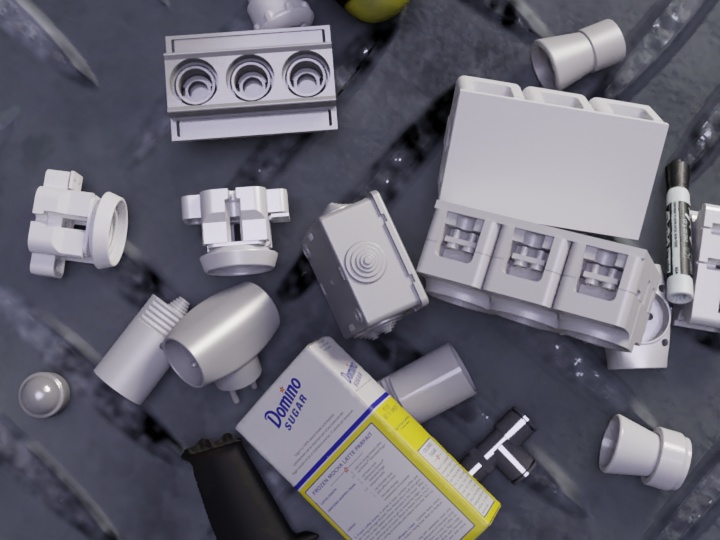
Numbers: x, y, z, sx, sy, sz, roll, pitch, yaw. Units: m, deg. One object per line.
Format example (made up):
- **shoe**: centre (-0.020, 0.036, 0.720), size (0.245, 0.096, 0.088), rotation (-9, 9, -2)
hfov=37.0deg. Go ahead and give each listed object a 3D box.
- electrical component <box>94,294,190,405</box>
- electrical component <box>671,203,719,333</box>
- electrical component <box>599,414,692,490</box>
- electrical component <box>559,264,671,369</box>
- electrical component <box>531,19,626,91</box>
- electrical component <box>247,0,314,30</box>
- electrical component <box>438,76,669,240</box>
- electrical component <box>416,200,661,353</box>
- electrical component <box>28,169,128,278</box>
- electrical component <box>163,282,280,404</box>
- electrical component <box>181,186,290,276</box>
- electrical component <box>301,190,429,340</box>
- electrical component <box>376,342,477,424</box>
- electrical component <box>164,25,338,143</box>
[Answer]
- **electrical component**: centre (-0.154, 0.054, 0.796), size (0.043, 0.043, 0.081), rotation (37, 85, 2)
- **electrical component**: centre (0.274, 0.001, 0.808), size (0.056, 0.050, 0.089), rotation (10, 84, 0)
- **electrical component**: centre (0.211, 0.136, 0.796), size (0.055, 0.045, 0.045), rotation (17, 84, 0)
- **electrical component**: centre (0.188, 0.036, 0.806), size (0.079, 0.044, 0.077), rotation (-1, 84, -2)
- **electrical component**: centre (0.170, -0.167, 0.828), size (0.065, 0.044, 0.044), rotation (-23, 85, -9)
- **electrical component**: centre (-0.067, -0.206, 0.824), size (0.048, 0.048, 0.062), rotation (-25, 78, -4)
- **electrical component**: centre (0.139, -0.085, 0.799), size (0.150, 0.061, 0.089), rotation (9, 112, -1)
- **electrical component**: centre (0.126, 0.007, 0.759), size (0.150, 0.089, 0.061), rotation (16, 84, 24)
- **electrical component**: centre (-0.207, -0.032, 0.796), size (0.057, 0.058, 0.078), rotation (7, 84, 2)
- **electrical component**: centre (-0.096, 0.062, 0.790), size (0.077, 0.043, 0.079), rotation (-38, 125, -34)
- **electrical component**: centre (-0.091, -0.027, 0.799), size (0.078, 0.058, 0.057), rotation (-4, 82, -2)
- **electrical component**: centre (0.000, 0.000, 0.779), size (0.048, 0.100, 0.099), rotation (-23, 85, -15)
- **electrical component**: centre (0.041, 0.091, 0.795), size (0.081, 0.043, 0.043), rotation (-29, 86, 7)
- **electrical component**: centre (-0.080, -0.136, 0.807), size (0.121, 0.063, 0.078), rotation (-4, 84, -2)
